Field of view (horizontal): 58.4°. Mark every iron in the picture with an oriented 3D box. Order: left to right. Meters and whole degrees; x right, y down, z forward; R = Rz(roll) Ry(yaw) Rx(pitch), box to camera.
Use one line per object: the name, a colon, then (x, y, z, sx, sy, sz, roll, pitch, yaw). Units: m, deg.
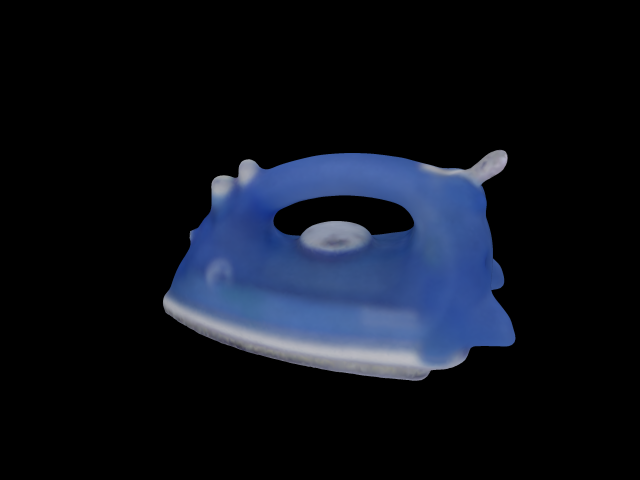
iron: (0.004, 0.001, 0.400, 0.258, 0.141, 0.119, 4, 24, 9)
